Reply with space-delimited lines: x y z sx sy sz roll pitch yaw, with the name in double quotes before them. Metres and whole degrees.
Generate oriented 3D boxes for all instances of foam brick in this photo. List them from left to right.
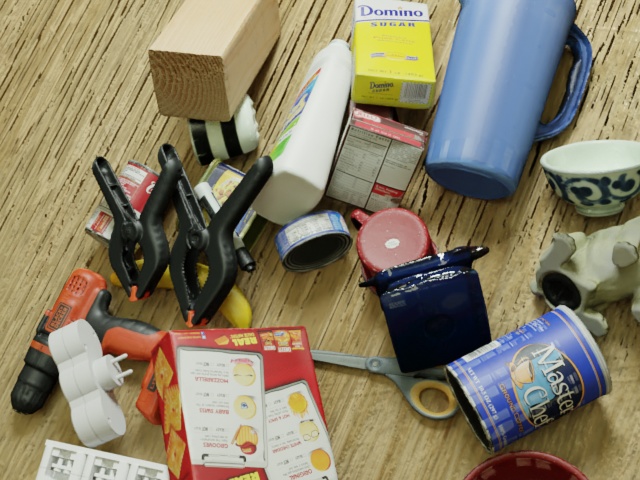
"foam brick" 0.065 -0.127 1.254 0.051 0.078 0.053 -2 67 11

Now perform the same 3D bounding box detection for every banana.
"banana" -0.154 0.058 1.251 0.198 0.037 0.069 25 76 19

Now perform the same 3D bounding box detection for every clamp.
"clamp" -0.199 -0.017 1.210 0.120 0.039 0.171 -6 95 35
"clamp" -0.120 -0.006 1.193 0.165 0.036 0.210 2 91 38

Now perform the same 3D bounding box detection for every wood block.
"wood block" -0.121 -0.237 1.278 0.091 0.090 0.206 6 40 14

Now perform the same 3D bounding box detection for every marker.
"marker" -0.108 -0.014 1.219 0.020 0.020 0.121 -32 71 -2

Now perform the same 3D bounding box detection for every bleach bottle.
"bleach bottle" -0.009 -0.140 1.258 0.068 0.103 0.250 29 51 -15

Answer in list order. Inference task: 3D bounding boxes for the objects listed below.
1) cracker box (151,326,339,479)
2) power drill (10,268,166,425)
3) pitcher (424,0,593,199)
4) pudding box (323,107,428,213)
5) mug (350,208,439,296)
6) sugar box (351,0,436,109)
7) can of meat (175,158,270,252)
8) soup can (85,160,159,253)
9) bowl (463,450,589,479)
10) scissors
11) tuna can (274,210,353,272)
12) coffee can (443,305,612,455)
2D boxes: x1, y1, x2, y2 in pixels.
"cracker box" -0.079 0.202 1.125 0.163 0.072 0.214 0 64 -29
"power drill" -0.249 0.142 1.228 0.188 0.057 0.184 22 79 17
"pitcher" 0.211 -0.171 1.223 0.149 0.144 0.243 10 75 28
"pudding box" 0.062 -0.085 1.209 0.090 0.114 0.039 20 40 -1
"mug" 0.078 0.007 1.198 0.093 0.081 0.117 -42 67 -6
"sugar box" 0.084 -0.223 1.254 0.093 0.048 0.176 5 44 -4
"can of meat" -0.108 -0.034 1.266 0.084 0.057 0.102 27 78 17
"soup can" -0.229 -0.036 1.285 0.069 0.068 0.102 27 78 19
"bowl" 0.209 0.297 1.076 0.162 0.055 0.162 -4 69 10
"scissors" 0.070 0.157 1.179 0.202 0.016 0.096 -7 68 9
"tuna can" -0.008 0.001 1.216 0.086 0.086 0.034 -22 66 3
"coffee can" 0.213 0.144 1.102 0.140 0.103 0.103 -27 67 -4
